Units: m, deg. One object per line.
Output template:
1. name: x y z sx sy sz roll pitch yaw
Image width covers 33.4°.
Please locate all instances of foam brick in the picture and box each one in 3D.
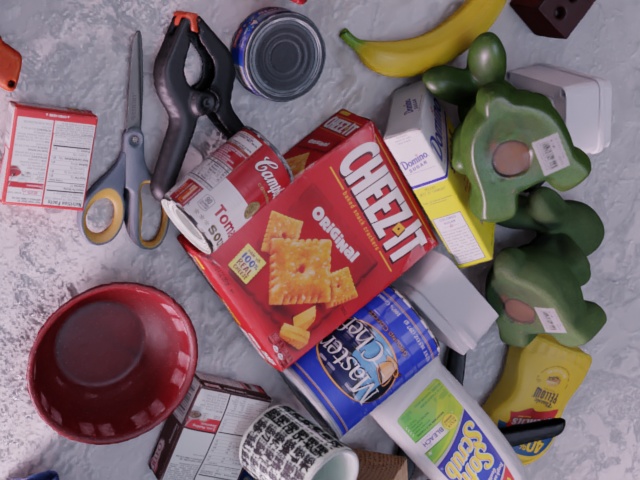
1. foam brick: 0.246 -0.255 1.102 0.053 0.051 0.078 37 89 -32

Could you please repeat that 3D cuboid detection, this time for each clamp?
1. clamp: 0.164 0.229 1.212 0.164 0.036 0.210 36 94 -1
2. clamp: -0.102 -0.124 0.979 0.120 0.039 0.171 -13 114 -40

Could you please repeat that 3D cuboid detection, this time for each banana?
1. banana: 0.117 -0.207 1.061 0.197 0.037 0.069 -25 117 -18

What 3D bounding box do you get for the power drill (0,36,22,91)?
1. power drill: -0.235 -0.219 0.867 0.184 0.057 0.187 32 89 -28

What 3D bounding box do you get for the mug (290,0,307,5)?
1. mug: -0.039 -0.267 0.938 0.117 0.093 0.081 30 98 -1

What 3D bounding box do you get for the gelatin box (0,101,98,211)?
1. gelatin box: -0.238 -0.072 0.931 0.073 0.030 0.089 4 106 -29

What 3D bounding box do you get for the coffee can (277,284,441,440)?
1. coffee can: 0.039 0.123 1.099 0.140 0.103 0.102 -38 120 -11

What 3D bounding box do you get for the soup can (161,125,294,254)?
1. soup can: -0.083 -0.045 0.956 0.102 0.069 0.068 -43 121 -15

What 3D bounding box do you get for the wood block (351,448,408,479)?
1. wood block: 0.045 0.341 1.167 0.090 0.091 0.206 -44 134 -58

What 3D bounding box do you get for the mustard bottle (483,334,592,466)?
1. mustard bottle: 0.239 0.204 1.256 0.096 0.058 0.192 20 98 -23

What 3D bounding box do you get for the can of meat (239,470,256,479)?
1. can of meat: -0.074 0.303 1.132 0.084 0.058 0.102 -43 121 -10

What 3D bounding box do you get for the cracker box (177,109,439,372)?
1. cracker box: -0.007 0.001 1.051 0.213 0.072 0.164 -38 120 -11

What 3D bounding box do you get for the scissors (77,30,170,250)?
1. scissors: -0.185 -0.079 0.962 0.096 0.016 0.202 -20 116 -24

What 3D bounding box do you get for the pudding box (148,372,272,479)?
1. pudding box: -0.111 0.197 1.086 0.089 0.039 0.113 18 101 -34

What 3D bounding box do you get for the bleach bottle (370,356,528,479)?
1. bleach bottle: 0.172 0.240 1.158 0.102 0.068 0.251 -45 89 -1

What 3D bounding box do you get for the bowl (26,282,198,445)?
1. bowl: -0.198 0.107 0.999 0.161 0.055 0.162 -9 111 -24

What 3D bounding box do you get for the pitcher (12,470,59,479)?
1. pitcher: -0.224 0.340 1.028 0.149 0.145 0.242 -36 129 26

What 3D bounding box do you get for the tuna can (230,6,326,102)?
1. tuna can: -0.038 -0.173 0.996 0.086 0.034 0.086 -9 111 -24

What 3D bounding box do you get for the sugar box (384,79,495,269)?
1. sugar box: 0.126 -0.066 1.082 0.048 0.093 0.176 -16 125 23

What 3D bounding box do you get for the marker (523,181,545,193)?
1. marker: 0.272 -0.091 1.192 0.121 0.020 0.020 -38 120 -11
